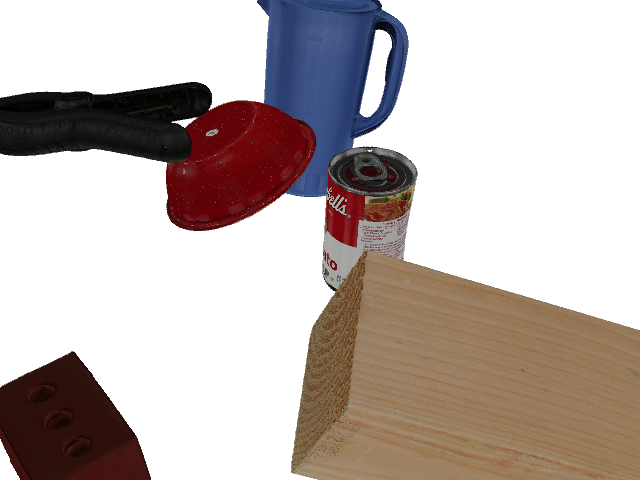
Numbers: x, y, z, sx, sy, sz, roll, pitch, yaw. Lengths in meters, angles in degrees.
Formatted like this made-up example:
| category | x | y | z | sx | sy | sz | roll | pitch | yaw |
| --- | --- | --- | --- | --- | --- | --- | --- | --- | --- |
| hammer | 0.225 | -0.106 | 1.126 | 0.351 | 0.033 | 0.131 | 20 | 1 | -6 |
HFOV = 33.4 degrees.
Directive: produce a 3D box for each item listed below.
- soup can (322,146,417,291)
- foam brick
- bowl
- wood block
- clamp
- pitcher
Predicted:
| category | x | y | z | sx | sy | sz | roll | pitch | yaw |
| --- | --- | --- | --- | --- | --- | --- | --- | --- | --- |
| soup can | 0.037 | -0.013 | 0.834 | 0.068 | 0.102 | 0.068 | 2 | 35 | -2 |
| foam brick | -0.125 | 0.105 | 0.533 | 0.052 | 0.051 | 0.078 | -26 | 42 | -24 |
| bowl | -0.088 | -0.083 | 1.007 | 0.162 | 0.055 | 0.162 | -21 | 35 | 15 |
| wood block | 0.099 | 0.090 | 0.552 | 0.206 | 0.090 | 0.090 | 16 | -36 | -11 |
| clamp | -0.155 | -0.083 | 0.721 | 0.171 | 0.039 | 0.120 | 5 | 18 | 9 |
| pitcher | 0.002 | -0.178 | 1.285 | 0.144 | 0.243 | 0.149 | -7 | 28 | -27 |
